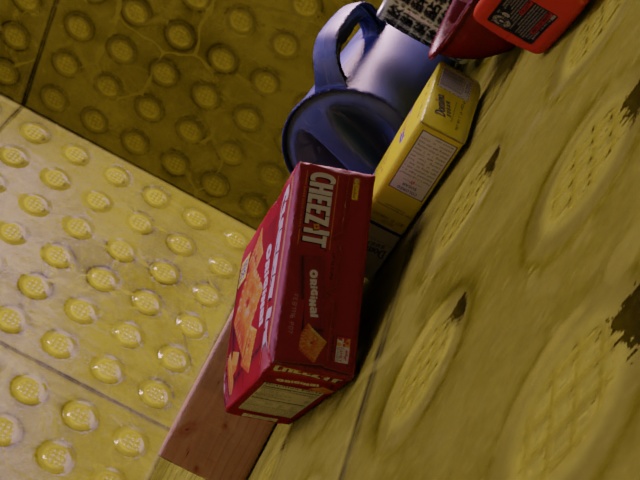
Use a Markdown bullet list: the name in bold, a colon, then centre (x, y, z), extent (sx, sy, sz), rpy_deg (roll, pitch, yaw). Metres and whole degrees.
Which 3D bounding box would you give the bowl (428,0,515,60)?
- **bowl**: centre (0.149, -0.203, 0.848), extent (0.162, 0.055, 0.162), rpy_deg (-61, 4, 7)

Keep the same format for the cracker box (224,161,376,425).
- **cracker box**: centre (-0.023, 0.052, 0.883), extent (0.214, 0.072, 0.164), rpy_deg (127, 152, -67)

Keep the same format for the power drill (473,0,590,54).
- **power drill**: centre (0.176, -0.224, 0.682), extent (0.187, 0.057, 0.184), rpy_deg (-60, 0, -15)

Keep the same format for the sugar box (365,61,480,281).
- **sugar box**: centre (0.071, -0.055, 0.900), extent (0.176, 0.048, 0.093), rpy_deg (-56, 7, 42)

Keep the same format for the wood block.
- **wood block**: centre (-0.075, 0.141, 1.090), extent (0.206, 0.090, 0.091), rpy_deg (-63, 4, -3)

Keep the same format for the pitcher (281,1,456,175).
- **pitcher**: centre (0.058, -0.151, 1.054), extent (0.149, 0.145, 0.242), rpy_deg (-59, 3, 40)
